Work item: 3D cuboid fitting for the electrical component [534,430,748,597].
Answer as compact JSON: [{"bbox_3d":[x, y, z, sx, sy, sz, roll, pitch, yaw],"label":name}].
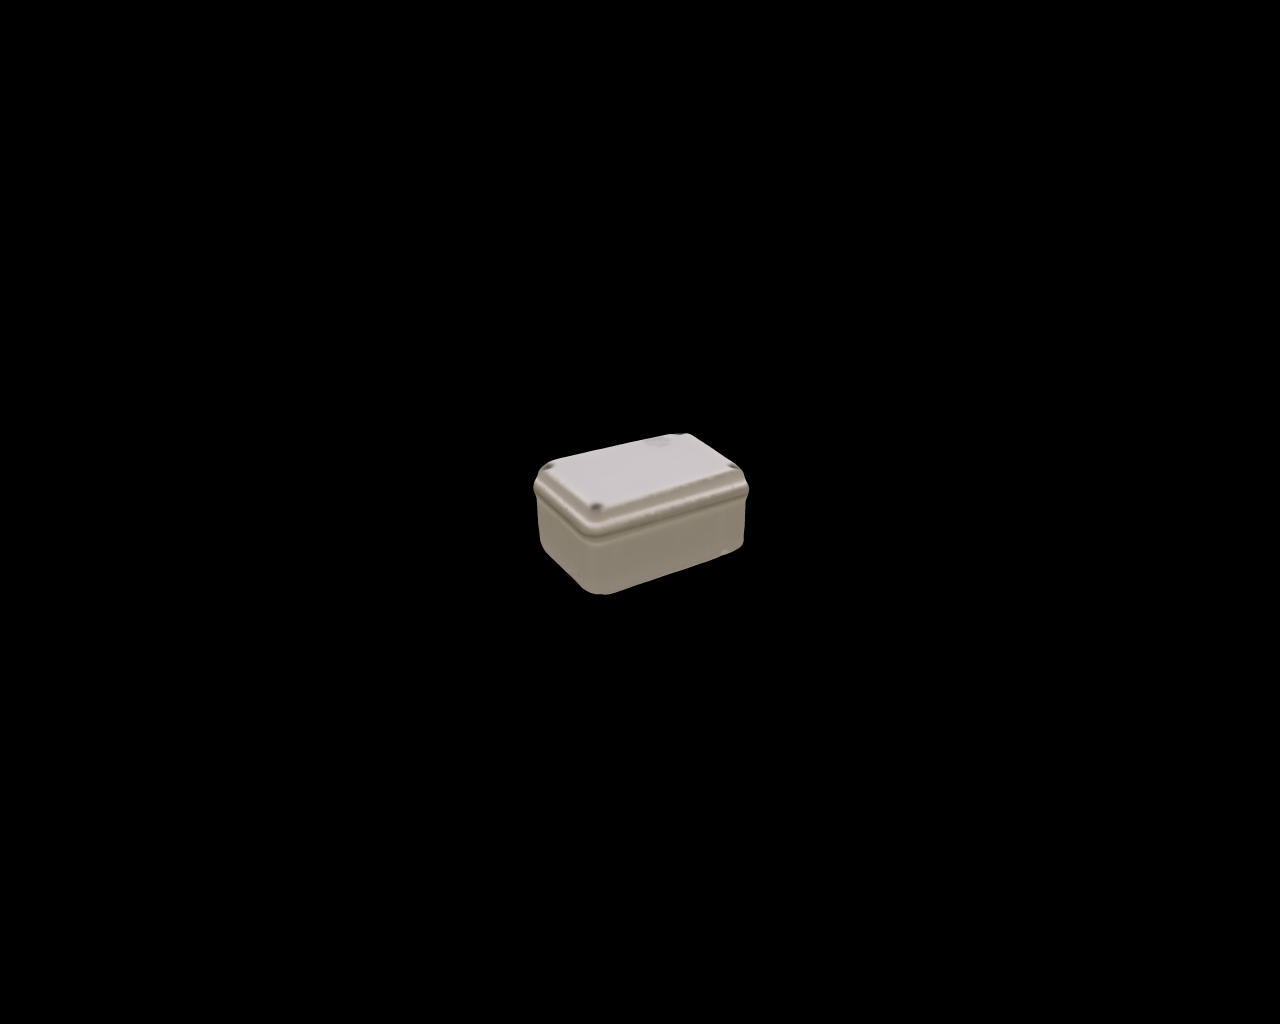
[{"bbox_3d":[0.001,-0.003,0.650,0.113,0.057,0.078,-16,32,-27],"label":"electrical component"}]
